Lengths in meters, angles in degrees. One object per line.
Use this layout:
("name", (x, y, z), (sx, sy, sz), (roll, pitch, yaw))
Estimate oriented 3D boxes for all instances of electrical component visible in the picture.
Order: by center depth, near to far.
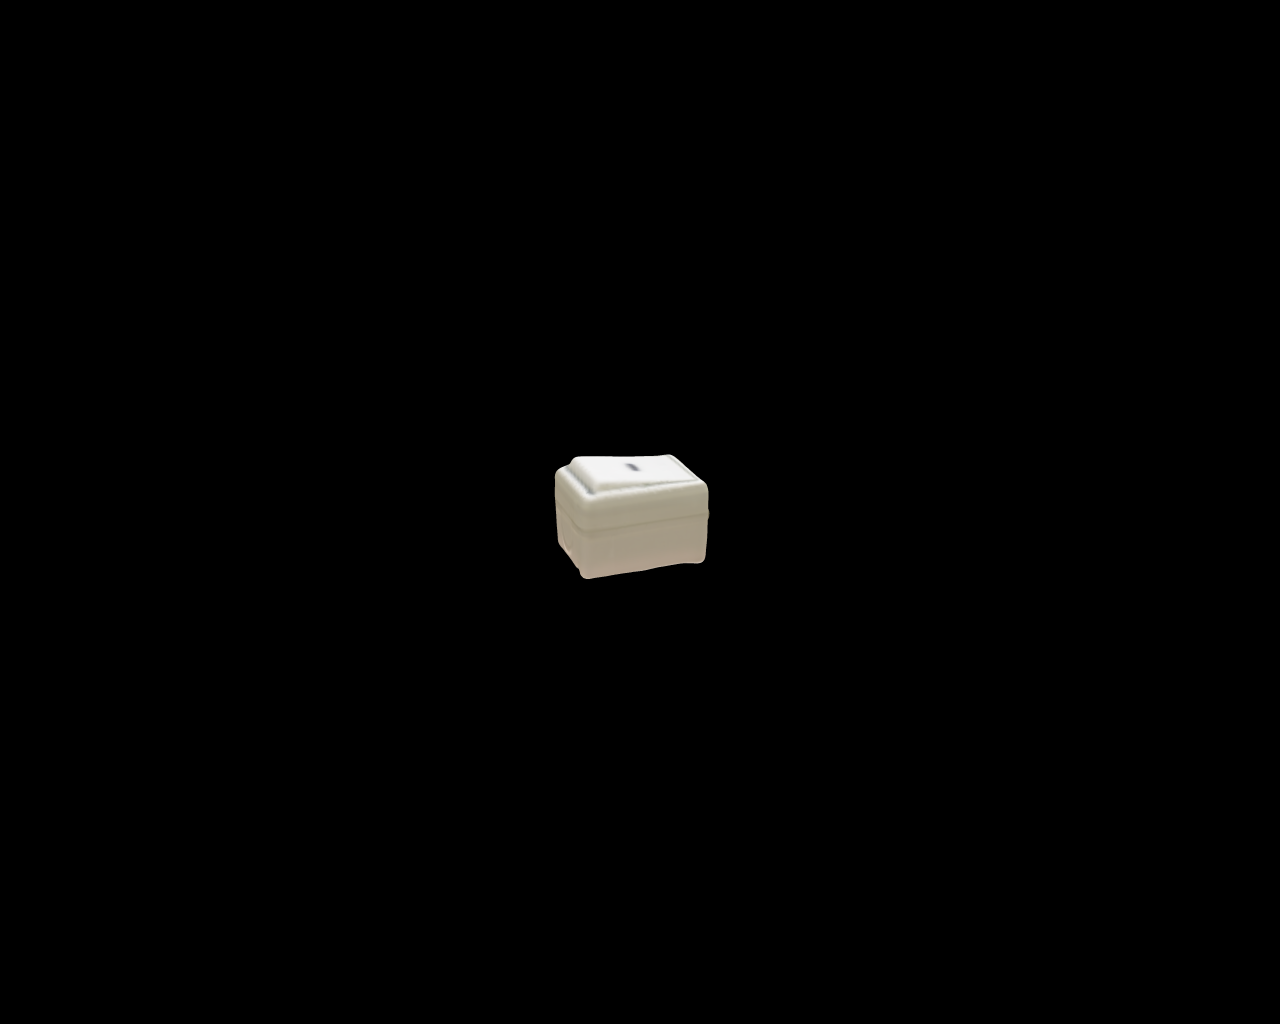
("electrical component", (0.001, -0.003, 0.650), (0.096, 0.061, 0.062), (-8, 24, -18))
